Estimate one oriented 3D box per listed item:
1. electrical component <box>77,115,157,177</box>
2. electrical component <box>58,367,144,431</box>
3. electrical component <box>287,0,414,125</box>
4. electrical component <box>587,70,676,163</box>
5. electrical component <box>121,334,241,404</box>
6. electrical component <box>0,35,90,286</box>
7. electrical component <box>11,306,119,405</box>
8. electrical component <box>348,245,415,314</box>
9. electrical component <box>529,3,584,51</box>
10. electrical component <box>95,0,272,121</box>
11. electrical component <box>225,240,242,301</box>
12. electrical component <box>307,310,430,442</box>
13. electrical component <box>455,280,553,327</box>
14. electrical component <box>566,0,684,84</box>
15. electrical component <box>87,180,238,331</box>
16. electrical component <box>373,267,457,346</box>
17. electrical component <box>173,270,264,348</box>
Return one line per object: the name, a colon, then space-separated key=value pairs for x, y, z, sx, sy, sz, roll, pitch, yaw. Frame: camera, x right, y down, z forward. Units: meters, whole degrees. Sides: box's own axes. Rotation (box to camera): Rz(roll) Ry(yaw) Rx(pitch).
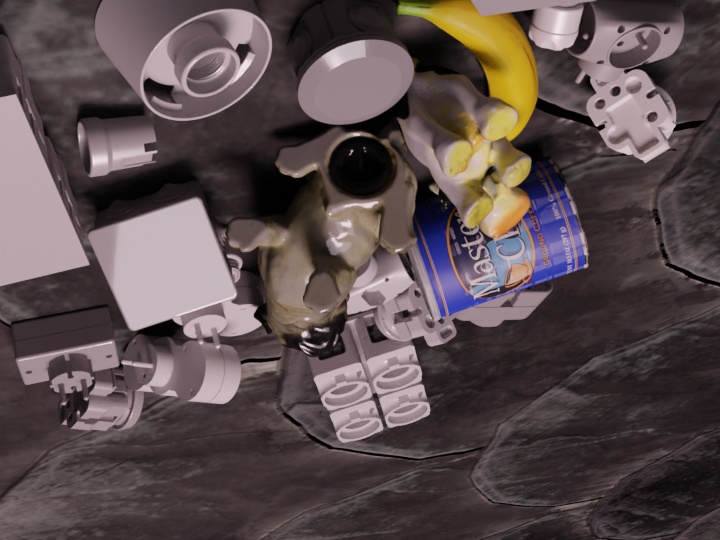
electrical component: x=-0.167 y=-0.087 z=0.741 sx=0.046 sy=0.040 sz=0.040 roll=-11 pitch=149 yaw=-23
electrical component: x=-0.242 y=0.121 z=1.017 sx=0.057 sy=0.058 sz=0.078 roll=13 pitch=138 yaw=-37
electrical component: x=-0.008 y=-0.140 z=0.726 sx=0.080 sy=0.051 sz=0.080 roll=-13 pitch=149 yaw=-8
electrical component: x=0.220 y=-0.124 z=0.859 sx=0.058 sy=0.078 sz=0.057 roll=-33 pitch=166 yaw=23
electrical component: x=-0.174 y=0.085 z=0.951 sx=0.074 sy=0.052 sz=0.138 roll=12 pitch=173 yaw=-41
electrical component: x=-0.256 y=-0.064 z=0.707 sx=0.105 sy=0.060 sz=0.186 roll=-14 pitch=149 yaw=-8
electrical component: x=-0.251 y=0.081 z=0.929 sx=0.083 sy=0.075 sz=0.047 roll=-11 pitch=149 yaw=-13
electrical component: x=0.000 y=0.000 z=0.964 sx=0.077 sy=0.043 sz=0.079 roll=-25 pitch=149 yaw=11
electrical component: x=0.139 y=-0.187 z=0.749 sx=0.035 sy=0.035 sz=0.061 roll=-6 pitch=128 yaw=-19
electrical component: x=-0.108 y=-0.144 z=0.678 sx=0.099 sy=0.064 sz=0.099 roll=-26 pitch=152 yaw=-15
electrical component: x=-0.113 y=-0.003 z=0.881 sx=0.035 sy=0.061 sz=0.035 roll=-13 pitch=149 yaw=-8
electrical component: x=0.011 y=0.117 z=1.142 sx=0.105 sy=0.060 sz=0.186 roll=-18 pitch=149 yaw=-1
electrical component: x=0.131 y=0.017 z=1.052 sx=0.095 sy=0.053 sz=0.059 roll=0 pitch=145 yaw=-28
electrical component: x=0.186 y=-0.166 z=0.795 sx=0.077 sy=0.044 sz=0.079 roll=-4 pitch=147 yaw=-23
electrical component: x=-0.150 y=-0.013 z=0.825 sx=0.100 sy=0.048 sz=0.099 roll=-18 pitch=115 yaw=0
electrical component: x=0.050 y=0.036 z=1.025 sx=0.057 sy=0.078 sz=0.058 roll=-19 pitch=-172 yaw=47
electrical component: x=-0.135 y=0.033 z=0.916 sx=0.052 sy=0.073 sz=0.138 roll=-37 pitch=145 yaw=28
